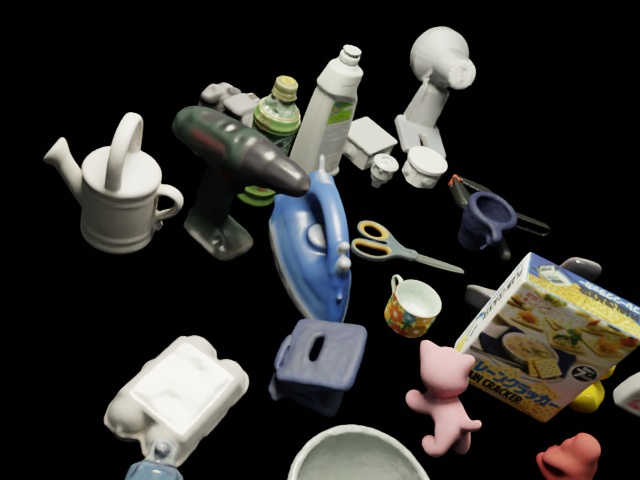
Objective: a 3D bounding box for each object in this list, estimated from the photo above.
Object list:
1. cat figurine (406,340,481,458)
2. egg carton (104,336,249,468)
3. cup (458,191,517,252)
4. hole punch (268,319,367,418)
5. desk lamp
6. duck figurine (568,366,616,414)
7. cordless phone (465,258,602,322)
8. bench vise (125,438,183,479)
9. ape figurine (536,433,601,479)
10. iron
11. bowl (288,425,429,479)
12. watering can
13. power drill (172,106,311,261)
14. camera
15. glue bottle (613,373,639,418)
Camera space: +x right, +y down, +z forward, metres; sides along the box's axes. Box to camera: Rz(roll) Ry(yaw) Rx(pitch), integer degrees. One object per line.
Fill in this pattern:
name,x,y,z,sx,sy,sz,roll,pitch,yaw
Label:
cat figurine,0.164,0.194,0.730,0.067,0.117,0.127,-2,49,-25
egg carton,-0.157,0.178,0.641,0.107,0.069,0.150,34,44,11
cup,0.286,-0.014,1.006,0.092,0.095,0.117,15,43,-9
hole punch,-0.002,0.152,0.719,0.101,0.091,0.109,24,43,0
desk lamp,0.244,-0.310,1.191,0.118,0.213,0.203,9,45,-15
duck figurine,0.403,0.199,0.853,0.077,0.086,0.105,26,43,3
cordless phone,0.317,0.075,0.865,0.148,0.185,0.094,16,43,-8
bench vise,-0.162,0.250,0.457,0.122,0.219,0.207,3,47,-21
ape figurine,0.326,0.280,0.734,0.078,0.092,0.076,13,44,-11
iron,0.008,0.003,0.833,0.119,0.141,0.258,2,47,-22
bowl,0.037,0.291,0.611,0.168,0.074,0.167,12,44,-12
watering can,-0.270,-0.081,0.755,0.173,0.194,0.100,1,47,-23
power drill,-0.122,-0.074,0.803,0.229,0.208,0.076,40,45,17
camera,-0.169,-0.206,0.991,0.143,0.101,0.137,41,46,18
glue bottle,0.512,0.203,0.833,0.078,0.173,0.037,21,43,-2
